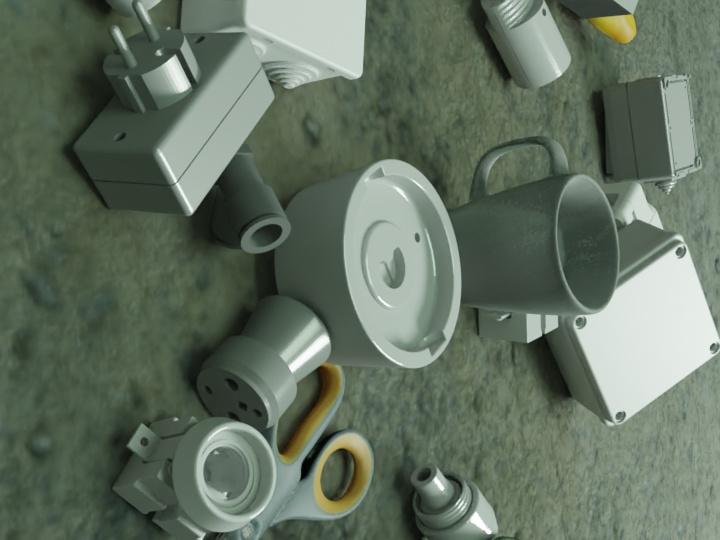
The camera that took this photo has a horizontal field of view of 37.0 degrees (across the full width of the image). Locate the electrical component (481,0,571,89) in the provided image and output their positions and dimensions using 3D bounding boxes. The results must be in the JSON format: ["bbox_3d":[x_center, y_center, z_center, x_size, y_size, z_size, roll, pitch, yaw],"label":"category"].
[{"bbox_3d":[0.110,-0.170,0.741,0.081,0.043,0.043,54,48,-34],"label":"electrical component"}]

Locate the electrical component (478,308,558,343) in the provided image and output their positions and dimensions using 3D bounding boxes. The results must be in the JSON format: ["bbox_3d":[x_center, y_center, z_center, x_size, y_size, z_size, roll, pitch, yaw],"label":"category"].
[{"bbox_3d":[0.105,0.014,0.717,0.066,0.048,0.055,-18,109,-51],"label":"electrical component"}]

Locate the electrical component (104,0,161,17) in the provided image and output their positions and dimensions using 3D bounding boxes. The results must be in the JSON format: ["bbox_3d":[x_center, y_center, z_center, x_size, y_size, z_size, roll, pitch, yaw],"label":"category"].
[{"bbox_3d":[-0.110,-0.144,0.459,0.078,0.040,0.040,45,53,-40],"label":"electrical component"}]

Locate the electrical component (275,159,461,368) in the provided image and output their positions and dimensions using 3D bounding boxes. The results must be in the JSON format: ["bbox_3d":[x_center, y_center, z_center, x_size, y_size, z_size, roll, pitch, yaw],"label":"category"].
[{"bbox_3d":[0.000,0.000,0.568,0.108,0.060,0.108,16,70,-52],"label":"electrical component"}]

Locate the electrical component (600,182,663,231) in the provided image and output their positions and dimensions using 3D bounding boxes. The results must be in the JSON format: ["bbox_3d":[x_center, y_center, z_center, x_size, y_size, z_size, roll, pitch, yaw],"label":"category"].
[{"bbox_3d":[0.203,-0.020,0.841,0.055,0.050,0.089,-53,127,-39],"label":"electrical component"}]

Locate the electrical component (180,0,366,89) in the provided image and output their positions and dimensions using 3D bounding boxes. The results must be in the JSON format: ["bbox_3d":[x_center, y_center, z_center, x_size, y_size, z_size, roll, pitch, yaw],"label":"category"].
[{"bbox_3d":[-0.042,-0.146,0.539,0.100,0.048,0.099,14,76,-51],"label":"electrical component"}]

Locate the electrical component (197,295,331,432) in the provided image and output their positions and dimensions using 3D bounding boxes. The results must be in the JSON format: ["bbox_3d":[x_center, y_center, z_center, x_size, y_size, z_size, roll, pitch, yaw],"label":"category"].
[{"bbox_3d":[-0.046,0.045,0.519,0.055,0.045,0.045,-50,125,-42],"label":"electrical component"}]

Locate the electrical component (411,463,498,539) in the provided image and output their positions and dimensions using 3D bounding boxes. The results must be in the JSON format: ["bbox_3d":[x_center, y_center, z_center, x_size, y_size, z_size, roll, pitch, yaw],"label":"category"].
[{"bbox_3d":[0.052,0.140,0.638,0.062,0.043,0.043,56,47,-30],"label":"electrical component"}]

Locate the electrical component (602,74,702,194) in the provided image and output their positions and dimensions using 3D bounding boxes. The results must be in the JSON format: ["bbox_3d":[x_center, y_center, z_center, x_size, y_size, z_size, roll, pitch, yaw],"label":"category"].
[{"bbox_3d":[0.238,-0.109,0.885,0.062,0.061,0.096,-18,101,-52],"label":"electrical component"}]

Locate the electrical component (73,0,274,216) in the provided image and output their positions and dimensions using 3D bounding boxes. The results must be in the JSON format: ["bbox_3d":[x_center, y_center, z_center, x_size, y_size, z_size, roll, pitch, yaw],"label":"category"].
[{"bbox_3d":[-0.086,-0.079,0.466,0.083,0.047,0.075,-61,144,-35],"label":"electrical component"}]

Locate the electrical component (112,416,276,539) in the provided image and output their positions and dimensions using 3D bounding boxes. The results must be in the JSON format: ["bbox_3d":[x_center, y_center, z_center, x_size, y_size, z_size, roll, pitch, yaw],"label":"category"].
[{"bbox_3d":[-0.069,0.090,0.469,0.066,0.055,0.048,45,51,-23],"label":"electrical component"}]

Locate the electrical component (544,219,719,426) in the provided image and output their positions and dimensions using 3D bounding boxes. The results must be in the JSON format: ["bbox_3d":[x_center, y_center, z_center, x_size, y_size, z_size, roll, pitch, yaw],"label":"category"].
[{"bbox_3d":[0.193,0.038,0.782,0.109,0.056,0.108,-34,118,-10],"label":"electrical component"}]
